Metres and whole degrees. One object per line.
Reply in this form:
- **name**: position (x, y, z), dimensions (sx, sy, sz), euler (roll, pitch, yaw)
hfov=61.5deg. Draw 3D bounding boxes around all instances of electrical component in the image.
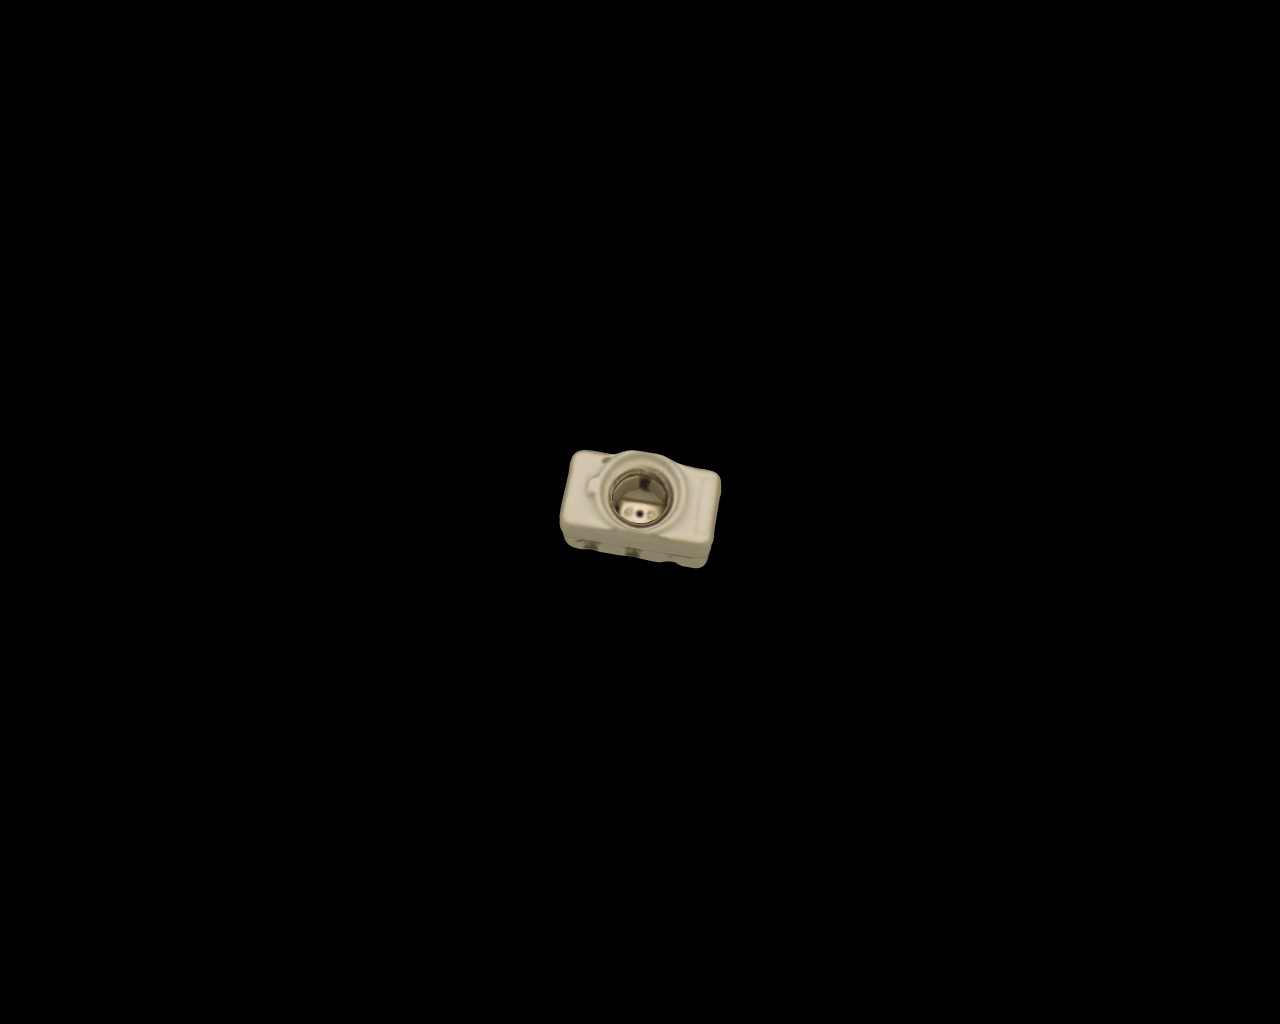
- **electrical component**: position (0.001, -0.003, 0.650), dimensions (0.089, 0.050, 0.055), euler (10, -19, 3)
